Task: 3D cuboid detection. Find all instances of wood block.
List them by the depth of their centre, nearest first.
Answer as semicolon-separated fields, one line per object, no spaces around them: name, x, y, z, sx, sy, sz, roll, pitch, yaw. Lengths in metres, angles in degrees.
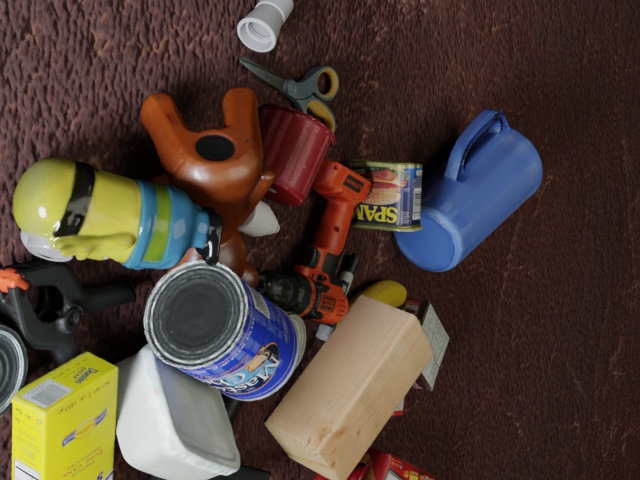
wood block;0.040;0.181;1.306;0.206;0.091;0.090;-52;140;-22

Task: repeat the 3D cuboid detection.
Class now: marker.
marker;0.024;0.071;1.358;0.020;0.020;0.121;50;56;-51

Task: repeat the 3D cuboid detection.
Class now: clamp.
clamp;-0.223;0.059;0.943;0.171;0.039;0.120;65;39;-52
clamp;-0.119;0.224;1.149;0.209;0.036;0.164;-22;116;-54

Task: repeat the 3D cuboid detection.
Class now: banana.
banana;0.070;0.092;1.419;0.197;0.037;0.069;-17;111;-56

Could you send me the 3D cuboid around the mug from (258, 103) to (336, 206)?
mug;-0.041;-0.087;1.162;0.117;0.093;0.081;123;-10;-77

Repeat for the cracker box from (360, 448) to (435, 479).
cracker box;0.072;0.405;1.469;0.164;0.072;0.213;38;67;-54

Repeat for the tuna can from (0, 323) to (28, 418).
tuna can;-0.280;0.106;0.866;0.086;0.034;0.086;-20;114;-55

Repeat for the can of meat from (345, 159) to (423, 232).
can of meat;0.078;-0.057;1.335;0.057;0.102;0.084;-9;103;-58

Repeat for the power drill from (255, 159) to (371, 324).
power drill;-0.008;0.002;1.255;0.184;0.057;0.187;23;81;-61

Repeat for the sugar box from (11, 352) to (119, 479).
sugar box;-0.224;0.196;0.935;0.093;0.048;0.176;-31;134;-51

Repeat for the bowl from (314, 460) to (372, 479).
bowl;0.007;0.337;1.331;0.162;0.055;0.162;-62;169;-21

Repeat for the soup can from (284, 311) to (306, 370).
soup can;-0.074;0.102;1.128;0.068;0.102;0.068;-20;114;-54

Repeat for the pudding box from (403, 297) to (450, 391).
pudding box;0.139;0.146;1.486;0.090;0.039;0.113;-68;150;-26

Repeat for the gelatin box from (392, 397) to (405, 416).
gelatin box;0.091;0.201;1.487;0.073;0.030;0.089;6;90;-58

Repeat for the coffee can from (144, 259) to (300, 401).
coffee can;-0.090;0.089;1.013;0.140;0.103;0.103;47;58;-63

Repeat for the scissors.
scissors;-0.027;-0.186;1.215;0.201;0.016;0.096;46;58;-52

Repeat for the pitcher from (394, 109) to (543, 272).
pitcher;0.207;-0.068;1.519;0.149;0.145;0.242;51;48;-3
